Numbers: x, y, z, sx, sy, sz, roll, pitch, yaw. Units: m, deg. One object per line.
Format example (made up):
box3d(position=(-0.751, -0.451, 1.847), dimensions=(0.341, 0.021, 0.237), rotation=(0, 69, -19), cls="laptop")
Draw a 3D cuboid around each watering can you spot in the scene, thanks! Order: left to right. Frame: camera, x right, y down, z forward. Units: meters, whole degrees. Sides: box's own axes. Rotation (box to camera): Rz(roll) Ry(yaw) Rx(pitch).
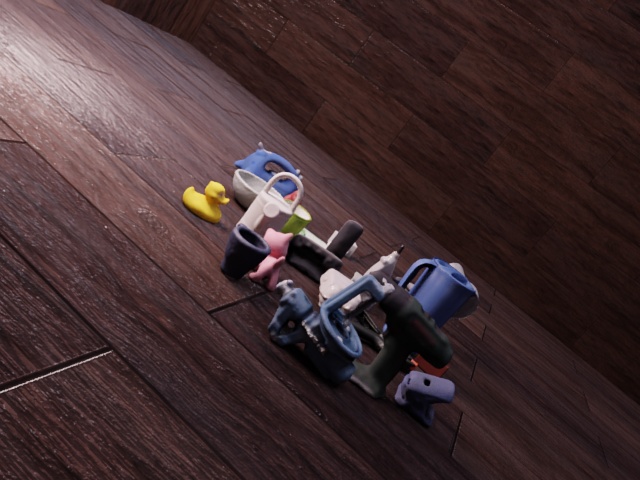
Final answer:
box3d(position=(-0.115, -0.078, 1.427), dimensions=(0.101, 0.194, 0.172), rotation=(29, 17, -27), cls="watering can")

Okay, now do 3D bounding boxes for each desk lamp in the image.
box3d(position=(0.367, 0.178, 1.715), dimensions=(0.118, 0.213, 0.203), rotation=(33, 15, -15), cls="desk lamp")

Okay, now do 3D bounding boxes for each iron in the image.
box3d(position=(-0.141, -0.206, 1.854), dimensions=(0.259, 0.141, 0.118), rotation=(27, 18, -34), cls="iron")

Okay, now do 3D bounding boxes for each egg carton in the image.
box3d(position=(0.045, 0.133, 1.401), dimensions=(0.107, 0.069, 0.150), rotation=(34, 15, -11), cls="egg carton")

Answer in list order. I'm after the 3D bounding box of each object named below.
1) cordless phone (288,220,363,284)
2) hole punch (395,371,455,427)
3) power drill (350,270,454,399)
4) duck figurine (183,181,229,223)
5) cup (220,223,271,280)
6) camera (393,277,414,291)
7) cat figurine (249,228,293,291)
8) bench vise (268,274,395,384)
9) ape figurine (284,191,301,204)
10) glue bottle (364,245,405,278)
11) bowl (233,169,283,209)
box3d(position=(0.014, 0.005, 1.487), dimensions=(0.148, 0.185, 0.094), rotation=(34, 15, -13), cls="cordless phone")
box3d(position=(0.220, 0.318, 1.200), dimensions=(0.101, 0.091, 0.109), rotation=(39, 15, 6), cls="hole punch")
box3d(position=(0.136, 0.201, 1.135), dimensions=(0.229, 0.208, 0.076), rotation=(37, 15, -1), cls="power drill")
box3d(position=(-0.266, -0.101, 1.363), dimensions=(0.105, 0.086, 0.077), rotation=(33, 15, -14), cls="duck figurine")
box3d(position=(-0.168, 0.025, 1.191), dimensions=(0.092, 0.095, 0.117), rotation=(24, 20, -40), cls="cup")
box3d(position=(0.230, 0.159, 1.680), dimensions=(0.137, 0.100, 0.142), rotation=(27, 18, -34), cls="camera")
box3d(position=(-0.102, 0.032, 1.274), dimensions=(0.067, 0.117, 0.127), rotation=(30, 16, -23), cls="cat figurine")
box3d(position=(0.020, 0.133, 1.050), dimensions=(0.208, 0.219, 0.121), rotation=(34, 15, -12), cls="bench vise")
box3d(position=(-0.088, -0.116, 1.801), dimensions=(0.078, 0.092, 0.076), rotation=(30, 16, -24), cls="ape figurine")
box3d(position=(0.191, 0.082, 1.683), dimensions=(0.078, 0.173, 0.037), rotation=(26, 18, -36), cls="glue bottle")
box3d(position=(-0.187, -0.124, 1.634), dimensions=(0.168, 0.074, 0.167), rotation=(34, 15, -10), cls="bowl")
